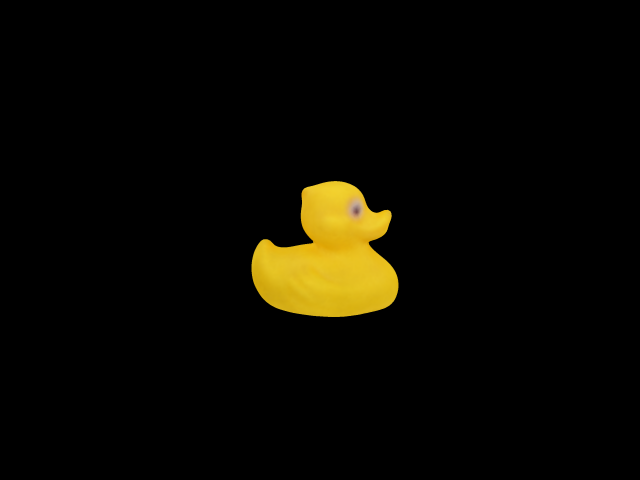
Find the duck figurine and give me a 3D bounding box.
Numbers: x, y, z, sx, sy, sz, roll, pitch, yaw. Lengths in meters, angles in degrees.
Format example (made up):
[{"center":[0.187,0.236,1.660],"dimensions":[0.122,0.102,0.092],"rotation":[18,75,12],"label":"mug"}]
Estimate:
[{"center":[0.004,0.001,0.400],"dimensions":[0.104,0.086,0.077],"rotation":[1,19,3],"label":"duck figurine"}]
